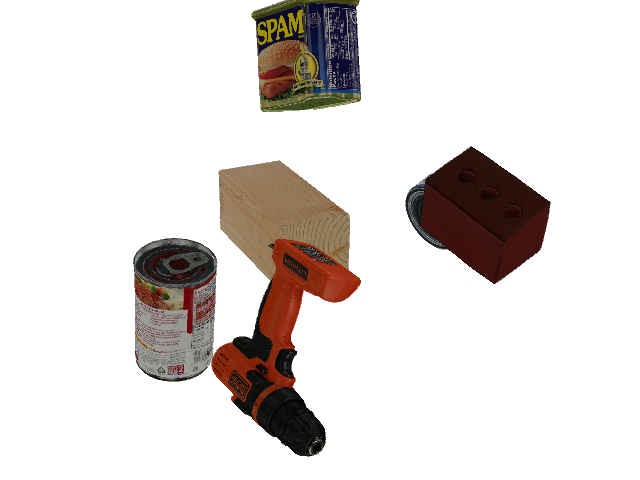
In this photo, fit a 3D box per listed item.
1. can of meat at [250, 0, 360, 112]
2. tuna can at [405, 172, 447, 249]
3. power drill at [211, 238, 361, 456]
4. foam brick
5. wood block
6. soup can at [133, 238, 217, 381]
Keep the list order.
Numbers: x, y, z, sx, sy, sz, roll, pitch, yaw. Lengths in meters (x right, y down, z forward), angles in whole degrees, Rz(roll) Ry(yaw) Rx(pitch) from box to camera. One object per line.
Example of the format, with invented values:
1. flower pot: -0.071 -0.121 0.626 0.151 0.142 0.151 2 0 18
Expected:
1. can of meat: -0.011 -0.153 0.883 0.057 0.084 0.102 -4 2 -36
2. tuna can: 0.139 -0.033 1.225 0.033 0.086 0.086 -36 19 -29
3. power drill: -0.029 0.106 1.104 0.057 0.188 0.185 13 16 -44
4. foam brick: 0.118 -0.018 0.771 0.052 0.051 0.078 -35 59 -27
5. wood block: -0.049 -0.021 1.332 0.090 0.090 0.206 -10 26 -23
6. soup can: -0.122 0.059 0.892 0.068 0.102 0.068 4 33 -3
